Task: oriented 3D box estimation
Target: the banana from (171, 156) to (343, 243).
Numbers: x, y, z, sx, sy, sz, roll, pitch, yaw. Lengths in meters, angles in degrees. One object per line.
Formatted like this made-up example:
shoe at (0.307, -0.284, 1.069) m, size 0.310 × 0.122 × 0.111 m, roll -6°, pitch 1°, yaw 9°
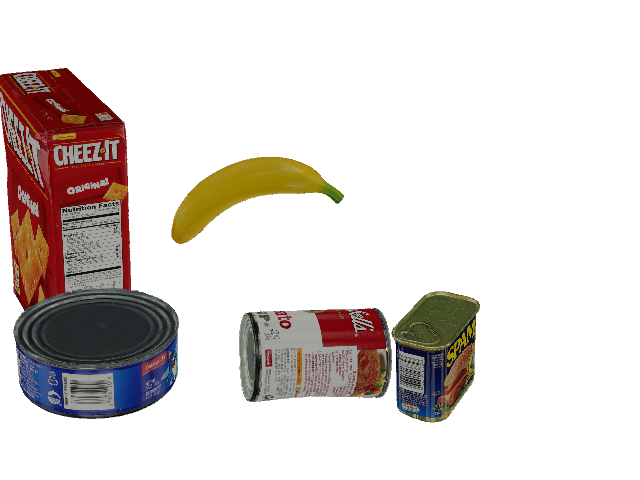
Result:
banana at (-0.078, -0.043, 1.055) m, size 0.198 × 0.069 × 0.037 m, roll -13°, pitch 20°, yaw 27°

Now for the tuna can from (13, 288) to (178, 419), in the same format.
tuna can at (-0.118, 0.059, 0.570) m, size 0.086 × 0.034 × 0.086 m, roll 2°, pitch 24°, yaw -1°

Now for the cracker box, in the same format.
cracker box at (-0.220, -0.021, 0.910) m, size 0.072 × 0.214 × 0.164 m, roll -11°, pitch 28°, yaw -26°

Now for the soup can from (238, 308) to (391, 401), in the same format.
soup can at (-0.006, 0.086, 0.798) m, size 0.102 × 0.068 × 0.069 m, roll 0°, pitch 0°, yaw -15°

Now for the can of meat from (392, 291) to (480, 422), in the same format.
can of meat at (0.109, 0.109, 1.000) m, size 0.058 × 0.084 × 0.101 m, roll 12°, pitch 29°, yaw 27°
